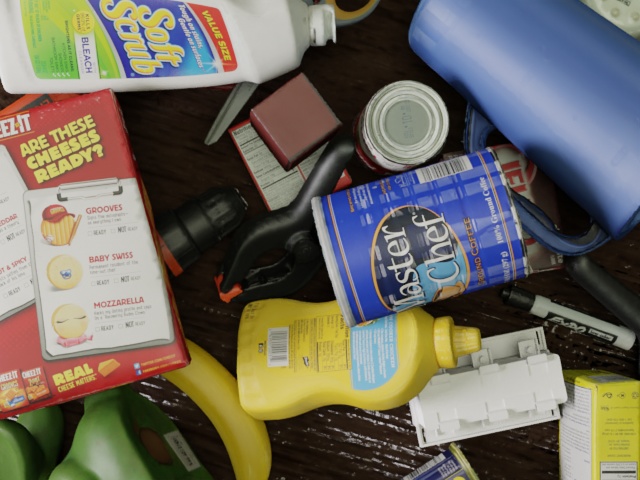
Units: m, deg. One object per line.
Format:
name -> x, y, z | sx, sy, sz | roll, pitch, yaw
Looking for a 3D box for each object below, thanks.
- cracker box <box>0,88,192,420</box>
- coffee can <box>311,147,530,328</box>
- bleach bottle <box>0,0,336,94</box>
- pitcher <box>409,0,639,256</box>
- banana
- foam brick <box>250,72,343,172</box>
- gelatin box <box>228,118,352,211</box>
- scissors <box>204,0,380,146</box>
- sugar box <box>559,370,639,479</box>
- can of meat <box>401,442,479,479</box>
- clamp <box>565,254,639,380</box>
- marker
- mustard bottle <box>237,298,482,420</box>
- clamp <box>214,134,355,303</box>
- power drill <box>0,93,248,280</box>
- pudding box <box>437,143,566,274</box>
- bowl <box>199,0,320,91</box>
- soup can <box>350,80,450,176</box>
cracker box -> -0.203, 0.013, 0.801 | 0.164, 0.072, 0.214 | -16, 88, -6
coffee can -> 0.075, -0.002, 0.802 | 0.140, 0.103, 0.103 | -16, 90, 4
bleach bottle -> -0.114, -0.165, 0.802 | 0.251, 0.068, 0.102 | -3, 114, 1
pitcher -> 0.183, -0.115, 0.842 | 0.243, 0.145, 0.149 | 43, 62, 16
banana -> -0.096, 0.136, 0.882 | 0.069, 0.037, 0.198 | -34, 91, -4
foam brick -> -0.020, -0.092, 0.840 | 0.053, 0.078, 0.051 | -38, 91, -5
gelatin box -> -0.026, -0.070, 0.895 | 0.073, 0.030, 0.089 | -28, 91, -3
scissors -> -0.015, -0.155, 0.850 | 0.096, 0.016, 0.202 | 19, 87, -8
sugar box -> 0.229, 0.199, 0.875 | 0.048, 0.093, 0.176 | -2, 90, -5
can of meat -> 0.105, 0.234, 0.885 | 0.084, 0.057, 0.102 | -32, 91, -2
clamp -> 0.310, 0.072, 0.906 | 0.164, 0.036, 0.210 | -27, 97, -19
marker -> 0.211, 0.065, 0.913 | 0.121, 0.020, 0.020 | 21, 87, -3
mustard bottle -> 0.032, 0.088, 0.849 | 0.192, 0.058, 0.096 | -7, 62, 14
clamp -> -0.006, 0.001, 0.877 | 0.172, 0.039, 0.120 | -39, 119, 15
power drill -> -0.177, -0.042, 0.870 | 0.184, 0.057, 0.187 | -33, 90, -6
pudding box -> 0.153, -0.024, 0.901 | 0.090, 0.039, 0.113 | -9, 89, -4
bowl -> -0.083, -0.200, 0.878 | 0.162, 0.055, 0.162 | 0, 90, -8
soup can -> 0.064, -0.089, 0.865 | 0.068, 0.102, 0.068 | 0, 89, -4
